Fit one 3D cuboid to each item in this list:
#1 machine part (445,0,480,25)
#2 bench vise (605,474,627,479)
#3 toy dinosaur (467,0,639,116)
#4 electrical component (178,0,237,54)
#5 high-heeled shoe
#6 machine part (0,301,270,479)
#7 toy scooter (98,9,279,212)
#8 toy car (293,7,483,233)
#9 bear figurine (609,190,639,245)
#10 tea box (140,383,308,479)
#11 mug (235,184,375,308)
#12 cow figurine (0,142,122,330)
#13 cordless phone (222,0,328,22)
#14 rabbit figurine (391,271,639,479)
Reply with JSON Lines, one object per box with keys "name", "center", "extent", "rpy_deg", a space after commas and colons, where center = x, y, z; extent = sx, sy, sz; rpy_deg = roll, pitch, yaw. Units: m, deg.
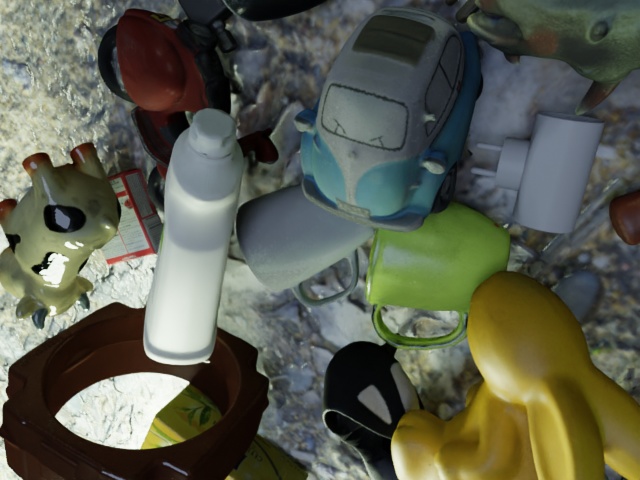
{"name": "machine part", "center": [0.167, -0.223, 0.300], "extent": [0.079, 0.079, 0.243], "rpy_deg": [49, 120, 2]}
{"name": "bench vise", "center": [0.271, 0.127, 0.298], "extent": [0.224, 0.240, 0.129], "rpy_deg": [-14, 73, 14]}
{"name": "toy dinosaur", "center": [0.273, -0.189, 0.235], "extent": [0.405, 0.192, 0.131], "rpy_deg": [-35, 66, 15]}
{"name": "electrical component", "center": [-0.087, -0.208, 0.449], "extent": [0.063, 0.021, 0.094], "rpy_deg": [-26, 95, 28]}
{"name": "high-heeled shoe", "center": [0.060, 0.193, 0.452], "extent": [0.086, 0.145, 0.248], "rpy_deg": [-6, 103, 27]}
{"name": "machine part", "center": [-0.167, 0.155, 0.508], "extent": [0.201, 0.201, 0.087], "rpy_deg": [22, 119, 15]}
{"name": "toy scooter", "center": [-0.105, -0.108, 0.460], "extent": [0.135, 0.075, 0.183], "rpy_deg": [-2, 113, 27]}
{"name": "toy car", "center": [0.051, -0.093, 0.353], "extent": [0.109, 0.102, 0.161], "rpy_deg": [23, 76, 17]}
{"name": "bear figurine", "center": [0.247, 0.017, 0.280], "extent": [0.132, 0.196, 0.120], "rpy_deg": [-35, 94, 31]}
{"name": "tea box", "center": [-0.110, 0.251, 0.591], "extent": [0.170, 0.068, 0.098], "rpy_deg": [33, 120, 9]}
{"name": "mug", "center": [-0.001, -0.001, 0.450], "extent": [0.107, 0.081, 0.109], "rpy_deg": [-24, 88, 20]}
{"name": "cow figurine", "center": [-0.263, 0.006, 0.538], "extent": [0.195, 0.085, 0.127], "rpy_deg": [-33, 85, 36]}
{"name": "cordless phone", "center": [-0.085, -0.222, 0.399], "extent": [0.184, 0.089, 0.146], "rpy_deg": [-17, 101, 24]}
{"name": "rabbit figurine", "center": [0.127, 0.110, 0.346], "extent": [0.122, 0.162, 0.173], "rpy_deg": [-4, 105, -19]}
